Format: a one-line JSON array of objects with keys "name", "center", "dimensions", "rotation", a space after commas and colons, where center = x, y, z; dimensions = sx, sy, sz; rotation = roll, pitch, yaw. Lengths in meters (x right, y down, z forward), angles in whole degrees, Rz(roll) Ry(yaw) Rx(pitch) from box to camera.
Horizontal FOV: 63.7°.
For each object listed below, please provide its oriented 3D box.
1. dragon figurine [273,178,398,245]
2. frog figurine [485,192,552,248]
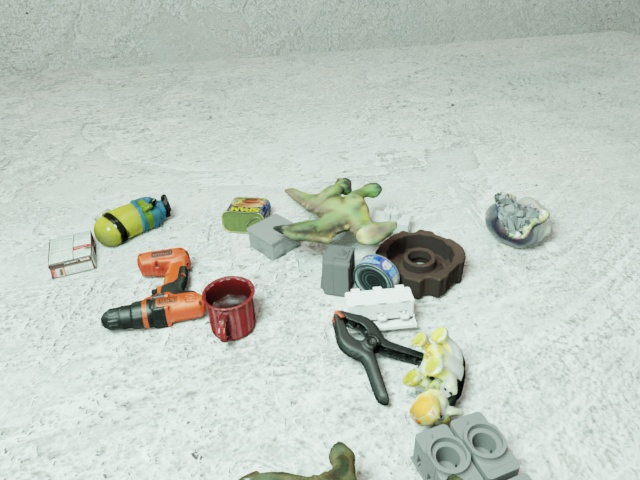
[{"name": "dragon figurine", "center": [0.003, -0.056, 1.111], "dimensions": [0.411, 0.121, 0.245], "rotation": [12, 20, 38]}, {"name": "frog figurine", "center": [0.445, -0.041, 1.151], "dimensions": [0.137, 0.123, 0.159], "rotation": [5, -3, 25]}]
